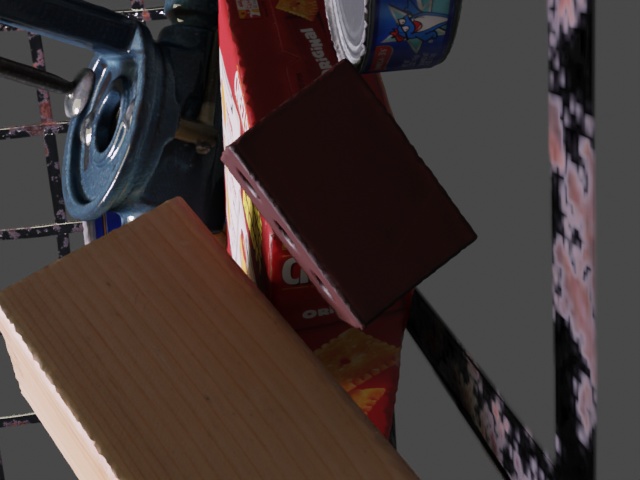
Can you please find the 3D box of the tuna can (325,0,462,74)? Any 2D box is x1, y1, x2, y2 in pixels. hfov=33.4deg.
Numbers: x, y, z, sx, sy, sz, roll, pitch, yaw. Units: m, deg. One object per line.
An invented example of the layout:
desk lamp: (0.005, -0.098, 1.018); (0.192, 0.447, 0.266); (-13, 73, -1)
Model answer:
tuna can: (0.023, -0.102, 0.373); (0.086, 0.033, 0.086); (174, 90, -82)

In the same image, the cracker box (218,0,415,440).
cracker box: (-0.006, 0.005, 0.536); (0.214, 0.072, 0.164); (94, 166, -49)

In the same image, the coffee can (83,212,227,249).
coffee can: (-0.082, 0.016, 0.715); (0.103, 0.140, 0.103); (174, 90, -81)

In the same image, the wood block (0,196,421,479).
wood block: (-0.033, 0.094, 0.417); (0.206, 0.090, 0.090); (48, 154, 25)

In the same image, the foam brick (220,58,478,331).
foam brick: (0.008, -0.016, 0.375); (0.078, 0.051, 0.053); (54, 175, -4)
